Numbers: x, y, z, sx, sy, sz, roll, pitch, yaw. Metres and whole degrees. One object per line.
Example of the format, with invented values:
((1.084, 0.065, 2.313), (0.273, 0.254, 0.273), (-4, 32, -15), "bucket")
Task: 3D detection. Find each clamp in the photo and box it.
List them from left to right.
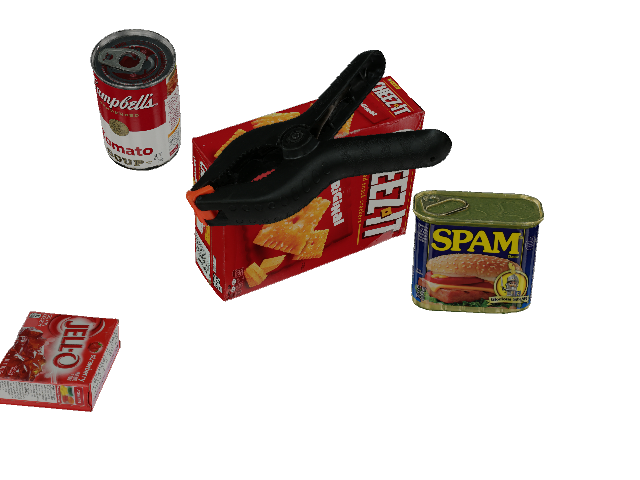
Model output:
((-0.002, -0.054, 0.695), (0.171, 0.039, 0.120), (-35, 40, -6), "clamp")

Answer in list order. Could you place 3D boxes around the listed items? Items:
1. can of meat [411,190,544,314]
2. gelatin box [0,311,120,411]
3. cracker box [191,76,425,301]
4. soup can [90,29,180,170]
((0.123, 0.010, 0.857), (0.102, 0.084, 0.057), (3, 25, 4), "can of meat")
((-0.200, 0.091, 0.820), (0.073, 0.030, 0.089), (5, 31, 4), "gelatin box")
((-0.012, -0.047, 1.015), (0.213, 0.164, 0.072), (-20, 50, -23), "cracker box")
((-0.152, -0.116, 0.891), (0.068, 0.068, 0.102), (0, -37, -4), "soup can")
